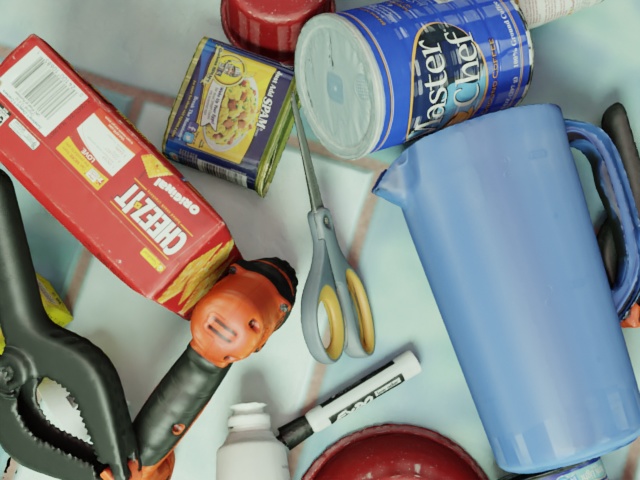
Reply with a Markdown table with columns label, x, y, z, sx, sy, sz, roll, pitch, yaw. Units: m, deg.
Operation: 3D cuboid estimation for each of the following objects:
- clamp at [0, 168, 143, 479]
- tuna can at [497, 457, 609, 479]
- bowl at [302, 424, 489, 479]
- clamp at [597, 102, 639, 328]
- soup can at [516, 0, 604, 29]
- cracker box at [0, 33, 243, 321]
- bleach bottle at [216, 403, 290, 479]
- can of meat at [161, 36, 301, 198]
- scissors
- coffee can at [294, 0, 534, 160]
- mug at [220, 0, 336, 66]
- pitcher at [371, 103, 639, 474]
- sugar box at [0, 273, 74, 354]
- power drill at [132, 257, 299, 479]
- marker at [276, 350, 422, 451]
| label | x | y | z | sx | sy | sz | roll | pitch | yaw |
| --- | --- | --- | --- | --- | --- | --- | --- | --- | --- |
| clamp | -0.183 | 0.068 | 0.658 | 0.210 | 0.036 | 0.165 | 39 | 109 | 8 |
| tuna can | 0.162 | 0.178 | 0.755 | 0.086 | 0.086 | 0.034 | -17 | 80 | -5 |
| bowl | 0.058 | 0.213 | 0.761 | 0.162 | 0.055 | 0.162 | 0 | 80 | -3 |
| clamp | 0.248 | -0.020 | 0.816 | 0.120 | 0.039 | 0.171 | 25 | 81 | 7 |
| soup can | 0.164 | -0.200 | 0.828 | 0.102 | 0.068 | 0.068 | -21 | 82 | -6 |
| cracker box | -0.134 | -0.027 | 0.713 | 0.164 | 0.214 | 0.072 | 44 | 83 | 5 |
| bleach bottle | -0.041 | 0.241 | 0.740 | 0.068 | 0.102 | 0.251 | -4 | 75 | -3 |
| can of meat | -0.064 | -0.094 | 0.807 | 0.084 | 0.057 | 0.102 | 20 | 80 | 3 |
| scissors | -0.005 | 0.001 | 0.761 | 0.016 | 0.096 | 0.202 | -12 | 107 | 29 |
| coffee can | 0.067 | -0.124 | 0.768 | 0.140 | 0.103 | 0.103 | -19 | 81 | -28 |
| mug | -0.025 | -0.178 | 0.809 | 0.093 | 0.081 | 0.117 | -31 | 83 | -7 |
| pitcher | 0.152 | 0.031 | 0.758 | 0.149 | 0.144 | 0.243 | -21 | 82 | 28 |
| sugar box | -0.265 | 0.087 | 0.750 | 0.176 | 0.093 | 0.048 | -38 | 83 | -7 |
| power drill | -0.085 | 0.095 | 0.736 | 0.057 | 0.184 | 0.188 | 35 | 101 | 4 |
| marker | 0.020 | 0.120 | 0.793 | 0.121 | 0.020 | 0.020 | -30 | 83 | -7 |
